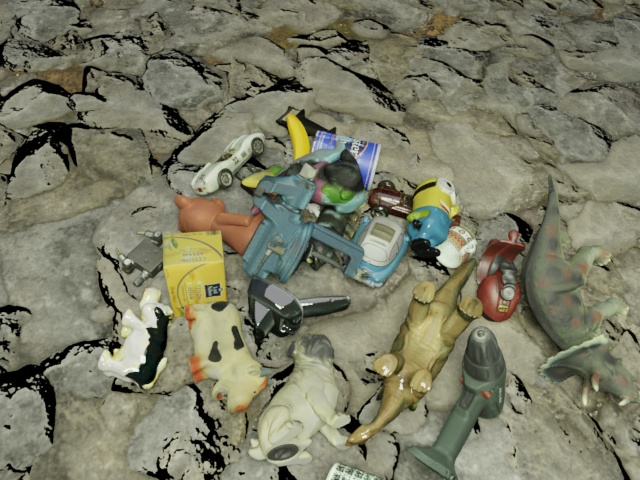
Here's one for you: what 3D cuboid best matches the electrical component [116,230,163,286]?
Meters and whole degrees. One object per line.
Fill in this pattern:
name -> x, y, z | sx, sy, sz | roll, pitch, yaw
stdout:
electrical component -> -0.329, 0.029, 1.003 | 0.078, 0.045, 0.102 | 35, 57, 19

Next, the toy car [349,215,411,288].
toy car -> 0.112, 0.008, 1.044 | 0.109, 0.102, 0.162 | 25, 53, 12

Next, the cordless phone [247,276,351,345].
cordless phone -> -0.030, 0.111, 0.921 | 0.184, 0.146, 0.089 | -7, 64, -10

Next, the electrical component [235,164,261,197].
electrical component -> -0.135, -0.125, 1.154 | 0.094, 0.021, 0.063 | 39, 58, 21

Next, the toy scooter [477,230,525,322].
toy scooter -> 0.346, 0.057, 1.018 | 0.075, 0.135, 0.184 | 11, 55, -1

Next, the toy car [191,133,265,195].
toy car -> -0.191, -0.166, 1.137 | 0.074, 0.056, 0.202 | -3, 40, 45

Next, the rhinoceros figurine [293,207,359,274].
rhinoceros figurine -> -0.002, -0.003, 1.053 | 0.112, 0.073, 0.190 | 32, 57, 13

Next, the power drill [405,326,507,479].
power drill -> 0.215, 0.256, 0.821 | 0.086, 0.231, 0.207 | 19, 67, 33

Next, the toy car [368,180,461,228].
toy car -> 0.202, -0.068, 1.142 | 0.202, 0.053, 0.089 | 17, 51, 6

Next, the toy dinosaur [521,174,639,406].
toy dinosaur -> 0.425, 0.095, 0.949 | 0.192, 0.131, 0.404 | -20, 82, -33

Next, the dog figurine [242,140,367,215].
dog figurine -> -0.037, -0.102, 1.052 | 0.219, 0.108, 0.192 | -18, 36, -5

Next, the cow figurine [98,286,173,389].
cow figurine -> -0.288, 0.160, 0.900 | 0.098, 0.068, 0.167 | 21, 57, 1

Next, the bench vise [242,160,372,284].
bench vise -> -0.017, -0.008, 0.928 | 0.240, 0.129, 0.223 | 27, 92, -10

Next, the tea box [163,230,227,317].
tea box -> -0.211, 0.061, 0.919 | 0.098, 0.169, 0.068 | -6, 54, -10

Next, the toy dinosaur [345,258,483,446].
toy dinosaur -> 0.178, 0.154, 0.886 | 0.105, 0.198, 0.471 | 34, 57, 17

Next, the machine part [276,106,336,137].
machine part -> -0.030, -0.270, 1.265 | 0.139, 0.039, 0.084 | 24, 47, 12

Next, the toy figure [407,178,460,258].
toy figure -> 0.213, -0.048, 1.045 | 0.089, 0.082, 0.180 | 5, 54, 26

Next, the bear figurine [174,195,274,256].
bear figurine -> -0.173, -0.038, 1.032 | 0.196, 0.120, 0.132 | 26, 52, 18

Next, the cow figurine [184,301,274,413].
cow figurine -> -0.152, 0.191, 0.891 | 0.127, 0.085, 0.195 | -12, 56, -8

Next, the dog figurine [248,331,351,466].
dog figurine -> -0.044, 0.246, 0.866 | 0.172, 0.121, 0.191 | -7, 41, -16
